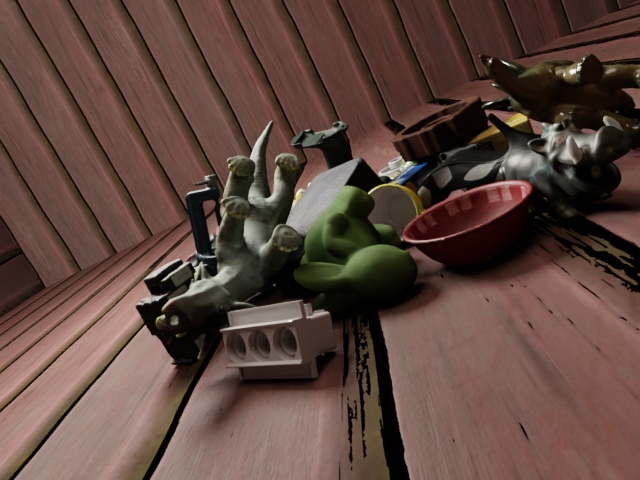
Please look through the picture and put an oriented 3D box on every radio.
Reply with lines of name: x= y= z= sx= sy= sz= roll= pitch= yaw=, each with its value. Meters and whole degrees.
radio: x=0.002 y=-0.023 z=0.866 sx=0.131 sy=0.073 sz=0.229 roll=-14 pitch=36 yaw=50

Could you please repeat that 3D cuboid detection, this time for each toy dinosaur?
toy dinosaur: x=-0.101 y=-0.006 z=0.767 sx=0.405 sy=0.131 sz=0.192 roll=-80 pitch=14 yaw=-54
toy dinosaur: x=0.363 y=-0.205 z=0.759 sx=0.471 sy=0.105 sz=0.199 roll=1 pitch=21 yaw=-37

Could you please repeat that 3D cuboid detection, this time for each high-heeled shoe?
high-heeled shoe: x=0.249 y=-0.080 z=0.819 sx=0.086 sy=0.145 sz=0.248 roll=-34 pitch=-13 yaw=-42

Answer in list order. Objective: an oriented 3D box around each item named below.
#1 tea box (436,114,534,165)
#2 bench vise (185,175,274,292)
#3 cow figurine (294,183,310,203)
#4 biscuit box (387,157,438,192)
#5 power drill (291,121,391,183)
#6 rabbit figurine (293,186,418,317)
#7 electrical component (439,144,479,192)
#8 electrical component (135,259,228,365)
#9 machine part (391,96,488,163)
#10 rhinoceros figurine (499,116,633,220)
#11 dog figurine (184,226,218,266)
tea box: x=0.307 y=-0.166 z=0.986 sx=0.170 sy=0.068 sz=0.098 roll=-22 pitch=14 yaw=24
bench vise: x=-0.182 y=0.015 z=0.898 sx=0.224 sy=0.240 sz=0.129 roll=-10 pitch=10 yaw=2
cow figurine: x=-0.012 y=-0.071 z=1.222 sx=0.098 sy=0.068 sz=0.167 roll=22 pitch=26 yaw=11
biscuit box: x=0.152 y=-0.082 z=0.968 sx=0.059 sy=0.062 sz=0.203 roll=-13 pitch=19 yaw=45
power drill: x=0.018 y=-0.118 z=1.065 sx=0.232 sy=0.207 sz=0.086 roll=-11 pitch=23 yaw=27
rabbit figurine: x=0.043 y=0.022 z=0.672 sx=0.159 sy=0.121 sz=0.170 roll=-33 pitch=28 yaw=-10
electrical component: x=0.251 y=-0.119 z=0.901 sx=0.048 sy=0.074 sz=0.119 roll=-26 pitch=15 yaw=-1
electrical component: x=-0.199 y=0.098 z=0.793 sx=0.058 sy=0.134 sz=0.115 roll=-17 pitch=14 yaw=35
machine part: x=0.227 y=-0.207 z=1.018 sx=0.179 sy=0.056 sz=0.179 roll=-26 pitch=14 yaw=7
rhinoceros figurine: x=0.283 y=-0.087 z=0.624 sx=0.073 sy=0.112 sz=0.190 roll=-26 pitch=5 yaw=-8
dog figurine: x=-0.193 y=0.013 z=1.174 sx=0.219 sy=0.108 sz=0.191 roll=-48 pitch=-8 yaw=-20
